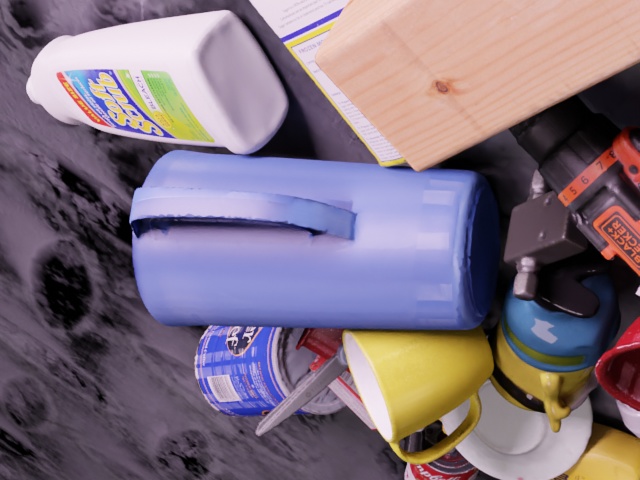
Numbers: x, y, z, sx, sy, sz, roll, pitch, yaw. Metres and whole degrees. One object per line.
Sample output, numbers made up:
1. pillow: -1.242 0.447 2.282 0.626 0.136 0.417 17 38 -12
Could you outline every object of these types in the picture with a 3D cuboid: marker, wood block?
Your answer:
1. marker: 0.086 0.136 0.936 0.020 0.020 0.121 14 114 30
2. wood block: 0.106 -0.125 0.520 0.090 0.090 0.207 45 138 -18

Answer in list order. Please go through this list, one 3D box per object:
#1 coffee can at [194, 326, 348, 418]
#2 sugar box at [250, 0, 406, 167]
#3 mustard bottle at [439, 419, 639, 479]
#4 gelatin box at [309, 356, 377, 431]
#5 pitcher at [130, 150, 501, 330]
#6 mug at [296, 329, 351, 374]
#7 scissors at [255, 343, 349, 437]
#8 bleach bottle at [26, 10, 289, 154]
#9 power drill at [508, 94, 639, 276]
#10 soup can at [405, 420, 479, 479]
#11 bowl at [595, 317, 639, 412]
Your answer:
1. coffee can: -0.038 0.113 0.998 0.102 0.102 0.141 48 147 -20
2. sugar box: 0.027 -0.129 0.664 0.094 0.048 0.176 -12 122 50
3. mustard bottle: 0.182 0.175 0.915 0.192 0.058 0.096 21 143 24
4. gelatin box: 0.043 0.113 0.948 0.089 0.073 0.030 45 148 -17
5. pitcher: -0.005 0.001 0.750 0.243 0.149 0.145 2 120 22
6. mug: 0.043 0.061 0.877 0.081 0.093 0.117 30 114 0
7. scissors: 0.022 0.067 0.826 0.016 0.201 0.096 -143 27 -82
8. bleach bottle: -0.144 -0.117 0.828 0.251 0.068 0.102 4 136 44
9. power drill: 0.193 -0.063 0.551 0.184 0.057 0.188 47 142 7
10. soup can: 0.118 0.210 1.014 0.068 0.068 0.102 26 148 15
11. bowl: 0.262 0.075 0.682 0.162 0.055 0.162 15 155 7
